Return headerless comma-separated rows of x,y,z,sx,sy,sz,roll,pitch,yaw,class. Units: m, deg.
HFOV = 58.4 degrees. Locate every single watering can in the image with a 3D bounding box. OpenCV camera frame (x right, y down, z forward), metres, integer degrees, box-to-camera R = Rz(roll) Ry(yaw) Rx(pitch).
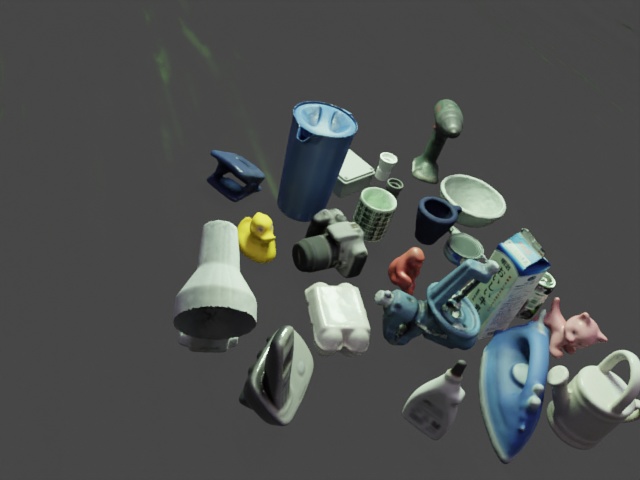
0.469,0.263,0.968,0.173,0.194,0.100,2,43,-19,watering can

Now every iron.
0.354,0.242,0.987,0.118,0.141,0.258,21,40,3,iron

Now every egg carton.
0.031,0.142,1.030,0.107,0.069,0.150,3,43,-18,egg carton

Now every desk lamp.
-0.169,0.088,0.901,0.118,0.213,0.203,6,42,-15,desk lamp

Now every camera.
0.011,0.004,1.151,0.137,0.101,0.143,-12,49,-31,camera

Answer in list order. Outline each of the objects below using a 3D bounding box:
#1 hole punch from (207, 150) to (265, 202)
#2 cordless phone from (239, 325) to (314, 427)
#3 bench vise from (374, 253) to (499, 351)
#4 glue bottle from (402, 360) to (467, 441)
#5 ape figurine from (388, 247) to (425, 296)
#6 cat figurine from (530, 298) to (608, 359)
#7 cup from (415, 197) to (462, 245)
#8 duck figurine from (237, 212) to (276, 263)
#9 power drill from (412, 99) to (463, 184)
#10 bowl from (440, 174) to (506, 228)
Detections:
-0.183,-0.154,1.260,0.108,0.091,0.101,37,43,20,hole punch
-0.050,0.177,0.869,0.094,0.185,0.148,21,40,3,cordless phone
0.212,0.114,1.014,0.208,0.220,0.121,-1,44,-21,bench vise
0.191,0.243,0.899,0.078,0.173,0.037,35,43,18,glue bottle
0.183,0.054,1.169,0.078,0.092,0.076,-22,55,-38,ape figurine
0.498,0.173,1.139,0.067,0.118,0.127,-8,47,-28,cat figurine
0.263,-0.039,1.301,0.118,0.095,0.091,-11,49,-30,cup
-0.122,-0.017,1.134,0.078,0.086,0.104,-16,51,-34,duck figurine
0.307,-0.254,1.470,0.075,0.208,0.229,16,40,-3,power drill
0.363,-0.083,1.404,0.167,0.075,0.167,11,41,-9,bowl
